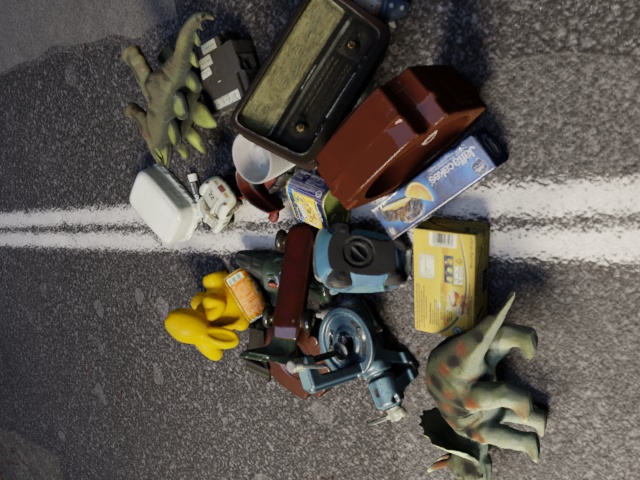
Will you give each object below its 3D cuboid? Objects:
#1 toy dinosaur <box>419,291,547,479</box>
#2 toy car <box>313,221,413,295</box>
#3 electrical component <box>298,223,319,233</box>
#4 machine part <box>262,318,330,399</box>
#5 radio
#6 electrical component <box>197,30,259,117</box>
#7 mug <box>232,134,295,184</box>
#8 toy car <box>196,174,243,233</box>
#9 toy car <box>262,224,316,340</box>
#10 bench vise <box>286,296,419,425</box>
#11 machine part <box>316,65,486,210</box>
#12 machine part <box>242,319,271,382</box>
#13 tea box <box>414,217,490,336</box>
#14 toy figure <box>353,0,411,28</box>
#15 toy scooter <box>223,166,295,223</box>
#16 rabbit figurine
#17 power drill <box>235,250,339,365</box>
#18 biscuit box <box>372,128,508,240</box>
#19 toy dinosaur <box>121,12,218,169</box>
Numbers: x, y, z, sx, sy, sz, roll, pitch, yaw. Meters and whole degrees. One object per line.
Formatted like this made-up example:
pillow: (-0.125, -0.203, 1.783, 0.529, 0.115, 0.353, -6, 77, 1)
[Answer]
toy dinosaur: (0.217, 0.217, 0.776, 0.192, 0.131, 0.404, -2, 121, 29)
toy car: (0.065, 0.038, 0.879, 0.103, 0.162, 0.109, 110, 164, -69)
electrical component: (-0.002, -0.003, 0.967, 0.094, 0.021, 0.063, 8, 111, 33)
machine part: (-0.036, 0.224, 1.053, 0.180, 0.056, 0.179, 14, 115, 33)
radio: (-0.010, -0.218, 0.747, 0.131, 0.073, 0.229, 32, 93, 1)
electrical component: (-0.165, -0.299, 0.958, 0.115, 0.058, 0.134, -11, 99, 37)
mug: (-0.079, -0.151, 0.853, 0.081, 0.107, 0.109, -21, 92, 41)
toy car: (-0.198, -0.065, 1.028, 0.073, 0.056, 0.201, 53, 157, 1)
toy car: (-0.042, 0.070, 0.922, 0.089, 0.053, 0.202, 4, 74, 12)
bench vise: (0.048, 0.205, 0.880, 0.129, 0.240, 0.223, -25, 75, 43)
machine part: (0.105, -0.139, 0.723, 0.087, 0.201, 0.201, 53, 129, 10)
machine part: (-0.131, 0.230, 1.137, 0.084, 0.039, 0.138, 23, 120, 34)
tea box: (0.198, 0.057, 0.811, 0.098, 0.068, 0.169, 10, 113, 33)
toy figure: (0.055, -0.347, 0.781, 0.155, 0.058, 0.064, 22, 144, 27)
toy scooter: (-0.098, -0.109, 0.965, 0.135, 0.075, 0.184, 54, 134, 11)
rabbit figurine: (-0.237, 0.167, 1.107, 0.122, 0.173, 0.162, -40, 77, 35)
power drill: (-0.083, 0.125, 0.997, 0.232, 0.086, 0.207, 6, 69, 28)
biscuit box: (0.171, -0.079, 0.786, 0.202, 0.063, 0.059, -39, 83, 39)
toy dinosaur: (-0.264, -0.257, 0.967, 0.198, 0.105, 0.471, 55, 150, 13)
